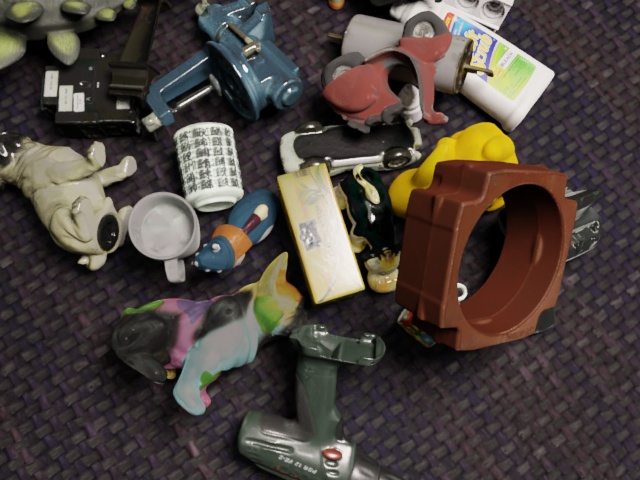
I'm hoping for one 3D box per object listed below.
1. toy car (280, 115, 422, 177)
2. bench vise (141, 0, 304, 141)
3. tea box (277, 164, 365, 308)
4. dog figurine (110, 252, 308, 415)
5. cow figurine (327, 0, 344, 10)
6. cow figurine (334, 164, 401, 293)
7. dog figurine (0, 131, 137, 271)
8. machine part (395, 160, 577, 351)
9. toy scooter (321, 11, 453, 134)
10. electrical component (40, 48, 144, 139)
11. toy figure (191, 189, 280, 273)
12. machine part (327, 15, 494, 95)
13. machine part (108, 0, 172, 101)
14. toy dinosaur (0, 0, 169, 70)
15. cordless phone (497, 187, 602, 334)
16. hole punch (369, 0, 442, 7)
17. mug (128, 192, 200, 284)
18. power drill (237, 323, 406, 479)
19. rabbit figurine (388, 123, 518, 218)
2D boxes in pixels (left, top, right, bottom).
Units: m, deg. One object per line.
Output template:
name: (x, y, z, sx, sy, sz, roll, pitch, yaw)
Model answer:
toy car: (0.044, -0.130, 0.754, 0.202, 0.056, 0.073, -8, 73, -6)
bench vise: (-0.149, -0.234, 0.732, 0.240, 0.129, 0.224, -37, 81, -14)
tea box: (-0.001, -0.002, 0.704, 0.068, 0.098, 0.169, -15, 82, -6)
dog figurine: (-0.125, 0.094, 0.676, 0.192, 0.108, 0.219, 36, 75, 7)
cow figurine: (-0.012, -0.448, 0.776, 0.085, 0.127, 0.195, -42, 87, -13)
cow figurine: (0.074, -0.014, 0.711, 0.068, 0.098, 0.167, -18, 80, -13)
dog figurine: (-0.357, -0.053, 0.703, 0.191, 0.121, 0.172, 3, 75, 11)
machine part: (0.188, 0.012, 0.610, 0.201, 0.087, 0.200, -4, 107, -34)
toy scooter: (0.094, -0.192, 0.691, 0.184, 0.075, 0.135, -22, 90, 24)
electrical component: (-0.314, -0.202, 0.744, 0.134, 0.058, 0.115, 1, 77, -3)
toy figure: (-0.104, -0.008, 0.690, 0.058, 0.064, 0.154, 28, 49, 7)
machine part: (0.120, -0.258, 0.747, 0.243, 0.079, 0.079, 22, 78, 20)
machine part: (-0.231, -0.248, 0.692, 0.084, 0.039, 0.138, 14, 86, 36)
toy dinosaur: (-0.421, -0.314, 0.698, 0.472, 0.105, 0.199, -5, 53, -6)
cordless phone: (0.324, 0.027, 0.735, 0.146, 0.089, 0.184, -17, 102, -31)
hole punch: (0.118, -0.401, 0.748, 0.116, 0.142, 0.092, -5, 36, 21)
mug: (-0.186, 0.001, 0.687, 0.081, 0.107, 0.109, -17, 85, -5)
power drill: (0.023, 0.213, 0.652, 0.232, 0.086, 0.207, 12, 109, 5)
rabbit figurine: (0.172, -0.074, 0.716, 0.173, 0.162, 0.121, -22, 93, 10)
